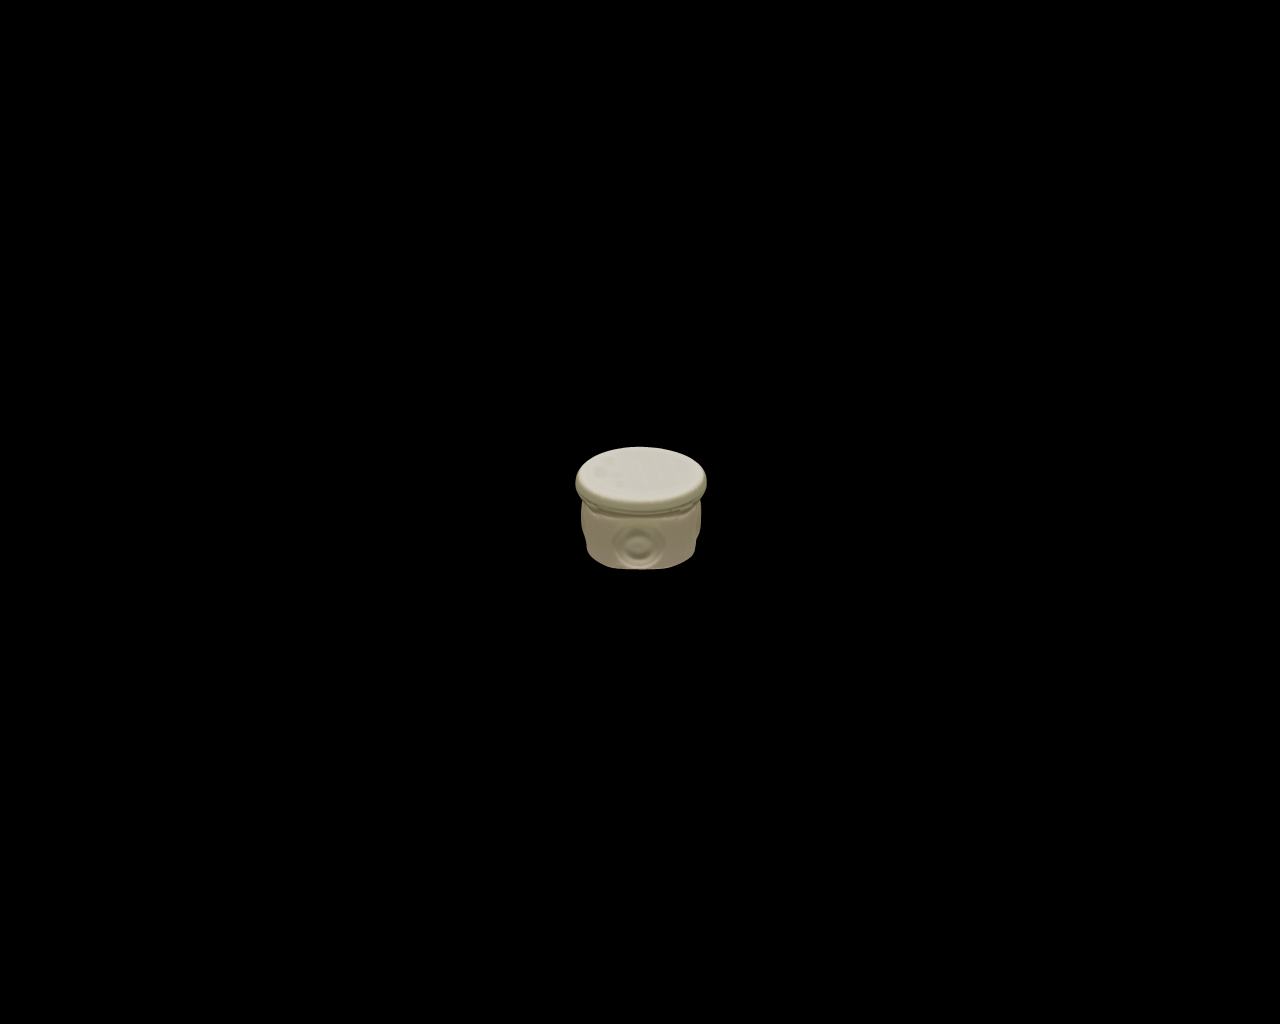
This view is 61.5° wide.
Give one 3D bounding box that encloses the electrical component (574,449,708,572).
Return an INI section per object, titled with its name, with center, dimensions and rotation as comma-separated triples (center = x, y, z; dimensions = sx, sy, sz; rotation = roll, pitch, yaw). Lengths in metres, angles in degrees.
[electrical component]
center = 0.001, -0.003, 0.650
dimensions = 0.080, 0.050, 0.080
rotation = 0, 28, 0
